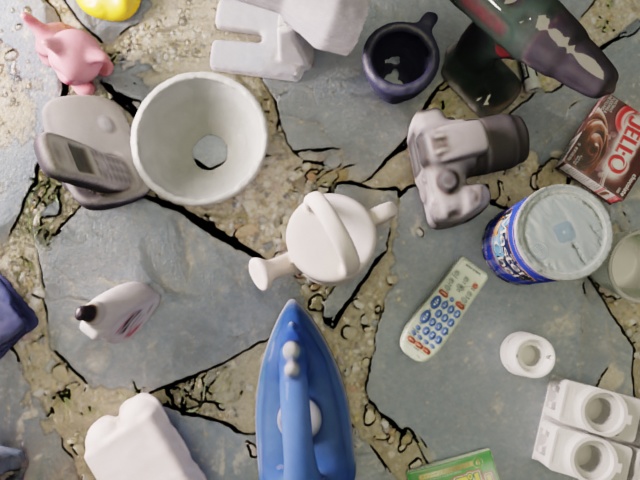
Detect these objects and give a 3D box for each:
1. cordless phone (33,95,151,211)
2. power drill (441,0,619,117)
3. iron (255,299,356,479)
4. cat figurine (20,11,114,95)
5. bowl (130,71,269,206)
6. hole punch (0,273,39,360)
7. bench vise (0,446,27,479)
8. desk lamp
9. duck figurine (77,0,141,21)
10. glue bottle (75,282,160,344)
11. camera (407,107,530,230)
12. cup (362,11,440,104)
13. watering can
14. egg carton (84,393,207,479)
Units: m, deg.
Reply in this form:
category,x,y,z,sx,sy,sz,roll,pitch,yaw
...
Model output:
category,x,y,z,sx,sy,sz,roll,pitch,yaw
cordless phone,-0.278,-0.114,0.662,0.094,0.185,0.147,-27,84,-2
power drill,0.214,-0.221,0.657,0.075,0.208,0.229,-42,85,-4
iron,-0.025,0.195,0.647,0.118,0.141,0.258,-7,84,0
cat figurine,-0.315,-0.236,0.710,0.128,0.118,0.067,40,86,5
bowl,-0.143,-0.119,0.717,0.167,0.075,0.167,0,84,1
hole punch,-0.418,0.093,0.688,0.101,0.091,0.108,-43,85,-4
bench vise,-0.413,0.313,0.599,0.121,0.220,0.207,-9,83,0
desk lamp,-0.042,-0.266,0.662,0.203,0.213,0.118,6,84,2
duck figurine,-0.288,-0.337,0.737,0.104,0.086,0.077,31,85,4
glue bottle,-0.236,0.083,0.646,0.037,0.173,0.078,34,85,5
camera,0.186,-0.097,0.697,0.137,0.101,0.143,-12,84,0
cup,0.103,-0.221,0.715,0.091,0.095,0.118,34,85,4
watering can,0.007,0.004,0.641,0.101,0.194,0.173,40,86,5
egg carton,-0.206,0.265,0.677,0.107,0.069,0.150,-34,84,-3
